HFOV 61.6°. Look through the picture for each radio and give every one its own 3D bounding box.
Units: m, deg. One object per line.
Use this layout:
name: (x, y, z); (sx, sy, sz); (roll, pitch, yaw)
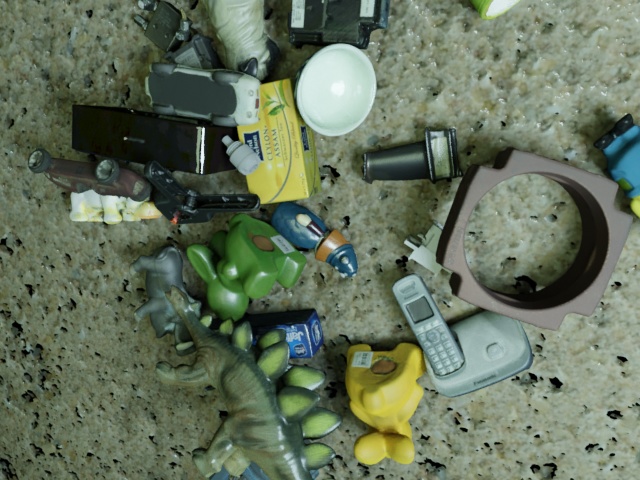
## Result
radio: (-0.243, -0.155, 0.816); (0.230, 0.131, 0.073); (13, 105, 16)

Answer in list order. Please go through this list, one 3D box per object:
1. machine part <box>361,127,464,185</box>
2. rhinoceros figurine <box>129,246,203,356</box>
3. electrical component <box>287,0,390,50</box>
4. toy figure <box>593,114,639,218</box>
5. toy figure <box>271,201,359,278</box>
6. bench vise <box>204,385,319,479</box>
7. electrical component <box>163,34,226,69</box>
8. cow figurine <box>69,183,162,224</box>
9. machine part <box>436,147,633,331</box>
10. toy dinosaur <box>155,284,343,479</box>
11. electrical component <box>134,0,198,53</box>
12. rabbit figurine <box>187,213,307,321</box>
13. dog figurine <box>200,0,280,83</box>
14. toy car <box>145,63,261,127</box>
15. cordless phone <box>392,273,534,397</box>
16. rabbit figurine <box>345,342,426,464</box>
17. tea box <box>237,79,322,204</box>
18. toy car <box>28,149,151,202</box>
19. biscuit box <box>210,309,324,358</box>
machine part: (0.126, -0.111, 0.755); (0.139, 0.039, 0.084); (-9, 107, 18)
rhinoceros figurine: (-0.253, 0.103, 0.914); (0.112, 0.073, 0.190); (-10, 97, 10)
electrical component: (0.026, -0.320, 0.729); (0.134, 0.058, 0.114); (10, 107, 16)
toy figure: (0.413, -0.069, 0.645); (0.180, 0.089, 0.082); (53, 141, 11)
toy figure: (-0.002, -0.002, 0.807); (0.154, 0.064, 0.058); (34, 93, 9)
bench vise: (-0.119, 0.348, 0.896); (0.224, 0.129, 0.240); (40, 107, 10)
electrical component: (-0.179, -0.242, 0.821); (0.075, 0.048, 0.119); (-19, 94, 22)
cow figurine: (-0.339, -0.076, 0.903); (0.168, 0.068, 0.098); (0, 92, 17)
machine part: (0.264, -0.003, 0.685); (0.201, 0.087, 0.201); (18, 101, 3)
toy dinosaur: (-0.081, 0.248, 0.750); (0.198, 0.105, 0.471); (-37, 76, 9)
electrical component: (-0.236, -0.332, 0.821); (0.102, 0.045, 0.078); (46, 110, 4)
rabbit figurine: (-0.135, 0.054, 0.836); (0.159, 0.121, 0.170); (42, 120, 11)
dog figurine: (-0.137, -0.332, 0.769); (0.173, 0.121, 0.190); (41, 136, 42)
toy car: (-0.170, -0.207, 0.760); (0.202, 0.056, 0.073); (16, 113, 28)
cordless phone: (0.197, 0.114, 0.758); (0.147, 0.089, 0.184); (-30, 87, 23)
rabbit figurine: (0.104, 0.258, 0.797); (0.122, 0.162, 0.173); (-5, 118, 7)
tea box: (-0.062, -0.143, 0.792); (0.098, 0.068, 0.169); (-7, 100, 20)
toy car: (-0.358, -0.095, 0.826); (0.202, 0.089, 0.053); (9, 80, 20)
biscuit box: (-0.099, 0.158, 0.874); (0.203, 0.063, 0.059); (-8, 100, 20)
